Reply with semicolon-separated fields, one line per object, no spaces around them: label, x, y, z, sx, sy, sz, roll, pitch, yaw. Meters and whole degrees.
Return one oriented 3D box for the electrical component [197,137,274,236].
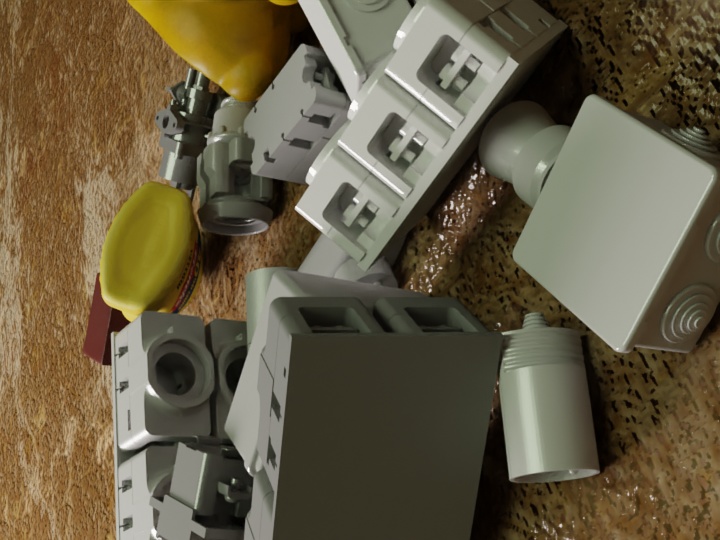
electrical component;-0.095;-0.060;0.820;0.078;0.058;0.057;150;122;-63

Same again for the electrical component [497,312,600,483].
electrical component;0.091;0.061;0.529;0.043;0.043;0.081;-28;60;50

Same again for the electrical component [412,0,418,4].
electrical component;0.060;-0.196;0.628;0.099;0.048;0.099;-60;38;27

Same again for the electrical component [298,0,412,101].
electrical component;-0.001;-0.156;0.653;0.099;0.048;0.099;62;178;3

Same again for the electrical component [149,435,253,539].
electrical component;-0.055;0.140;0.657;0.079;0.121;0.063;6;85;56

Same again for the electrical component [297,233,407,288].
electrical component;0.000;0.000;0.678;0.077;0.043;0.079;-55;42;34

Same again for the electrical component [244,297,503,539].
electrical component;0.001;0.108;0.561;0.060;0.105;0.186;-130;44;-64

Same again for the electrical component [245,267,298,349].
electrical component;-0.058;0.043;0.754;0.043;0.043;0.081;-27;61;51

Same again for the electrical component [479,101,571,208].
electrical component;0.093;-0.056;0.550;0.055;0.045;0.045;48;122;49

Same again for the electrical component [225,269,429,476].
electrical component;-0.008;0.064;0.618;0.056;0.109;0.108;41;117;55

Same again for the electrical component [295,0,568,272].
electrical component;0.034;-0.085;0.589;0.062;0.089;0.150;40;125;5

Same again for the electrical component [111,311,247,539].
electrical component;-0.112;0.127;0.760;0.060;0.105;0.186;-34;56;48

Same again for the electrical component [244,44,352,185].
electrical component;-0.032;-0.104;0.738;0.089;0.056;0.050;-44;48;43

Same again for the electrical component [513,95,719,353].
electrical component;0.127;-0.020;0.487;0.099;0.048;0.099;48;122;49

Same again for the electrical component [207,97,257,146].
electrical component;-0.093;-0.118;0.845;0.048;0.048;0.062;-20;60;53
